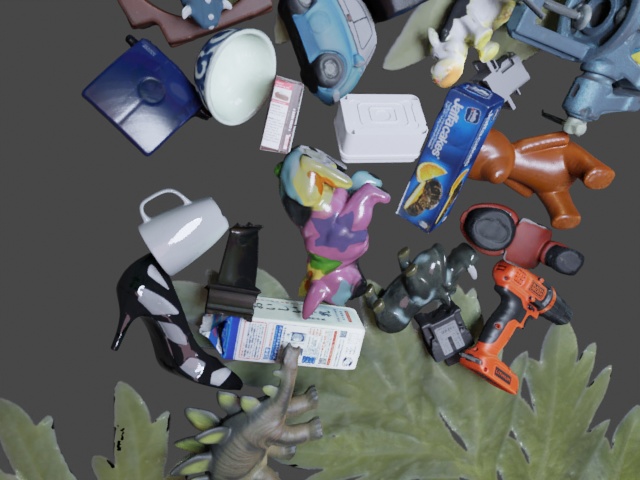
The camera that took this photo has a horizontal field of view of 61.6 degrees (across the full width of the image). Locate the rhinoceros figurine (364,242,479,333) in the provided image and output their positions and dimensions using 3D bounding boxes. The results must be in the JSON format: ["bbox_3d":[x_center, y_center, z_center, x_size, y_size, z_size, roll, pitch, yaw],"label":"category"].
[{"bbox_3d":[0.158,0.071,0.826,0.190,0.073,0.112,-41,109,5],"label":"rhinoceros figurine"}]

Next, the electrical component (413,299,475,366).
[{"bbox_3d":[0.208,0.164,0.880,0.075,0.048,0.119,-23,109,-2],"label":"electrical component"}]

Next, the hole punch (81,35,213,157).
[{"bbox_3d":[-0.218,-0.176,0.672,0.116,0.092,0.142,-44,106,2],"label":"hole punch"}]

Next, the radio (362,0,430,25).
[{"bbox_3d":[0.156,-0.348,0.657,0.230,0.131,0.073,-26,110,-1],"label":"radio"}]

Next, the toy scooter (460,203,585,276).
[{"bbox_3d":[0.294,-0.005,0.809,0.184,0.135,0.075,23,104,3],"label":"toy scooter"}]

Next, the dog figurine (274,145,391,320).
[{"bbox_3d":[-0.002,-0.002,0.758,0.191,0.109,0.219,21,106,-17],"label":"dog figurine"}]

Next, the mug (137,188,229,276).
[{"bbox_3d":[-0.188,-0.023,0.735,0.107,0.081,0.109,-31,106,-12],"label":"mug"}]

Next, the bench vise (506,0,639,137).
[{"bbox_3d":[0.322,-0.250,0.676,0.240,0.129,0.223,10,124,-23],"label":"bench vise"}]

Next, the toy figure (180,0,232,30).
[{"bbox_3d":[-0.135,-0.304,0.569,0.064,0.058,0.154,-8,114,-1],"label":"toy figure"}]

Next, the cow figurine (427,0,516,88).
[{"bbox_3d":[0.197,-0.285,0.713,0.167,0.068,0.098,-42,67,5],"label":"cow figurine"}]

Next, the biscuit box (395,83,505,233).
[{"bbox_3d":[0.174,-0.109,0.731,0.059,0.063,0.202,35,129,23],"label":"biscuit box"}]

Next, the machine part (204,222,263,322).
[{"bbox_3d":[-0.116,0.041,0.753,0.084,0.039,0.139,9,75,6],"label":"machine part"}]

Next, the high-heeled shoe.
[{"bbox_3d":[-0.195,0.127,0.800,0.248,0.086,0.145,33,69,-35],"label":"high-heeled shoe"}]

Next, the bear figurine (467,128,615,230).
[{"bbox_3d":[0.284,-0.101,0.765,0.196,0.132,0.120,6,134,-18],"label":"bear figurine"}]

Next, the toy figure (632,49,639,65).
[{"bbox_3d":[0.451,-0.271,0.763,0.089,0.082,0.180,-30,108,3],"label":"toy figure"}]

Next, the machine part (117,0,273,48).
[{"bbox_3d":[-0.153,-0.346,0.627,0.201,0.087,0.201,-22,109,-3],"label":"machine part"}]

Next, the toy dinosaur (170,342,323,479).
[{"bbox_3d":[-0.128,0.340,0.836,0.198,0.105,0.470,14,116,-14],"label":"toy dinosaur"}]

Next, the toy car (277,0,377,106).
[{"bbox_3d":[0.016,-0.258,0.679,0.103,0.109,0.161,-23,106,-8],"label":"toy car"}]
